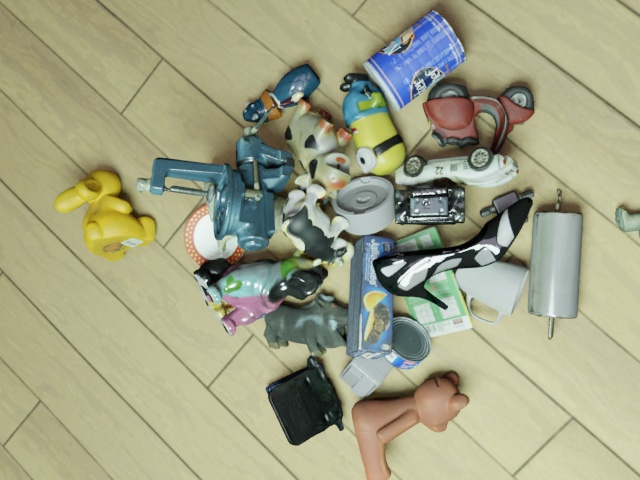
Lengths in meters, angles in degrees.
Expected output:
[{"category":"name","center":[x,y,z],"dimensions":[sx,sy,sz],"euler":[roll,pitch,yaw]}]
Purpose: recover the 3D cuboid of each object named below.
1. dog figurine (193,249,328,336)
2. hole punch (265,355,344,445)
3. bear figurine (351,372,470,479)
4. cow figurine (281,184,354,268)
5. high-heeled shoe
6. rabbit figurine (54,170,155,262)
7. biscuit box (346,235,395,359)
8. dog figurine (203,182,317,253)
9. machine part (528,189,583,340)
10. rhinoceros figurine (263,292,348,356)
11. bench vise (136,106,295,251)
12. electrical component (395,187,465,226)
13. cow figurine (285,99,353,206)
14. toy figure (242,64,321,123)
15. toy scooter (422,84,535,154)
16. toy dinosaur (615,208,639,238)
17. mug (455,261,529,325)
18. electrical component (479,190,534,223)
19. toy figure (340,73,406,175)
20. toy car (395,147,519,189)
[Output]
[{"category":"dog figurine","center":[-0.097,0.068,0.961],"dimensions":[0.219,0.192,0.108],"euler":[-25,115,-19]},{"category":"hole punch","center":[-0.031,0.294,0.972],"dimensions":[0.116,0.092,0.142],"euler":[-24,82,-18]},{"category":"bear figurine","center":[0.156,0.305,0.908],"dimensions":[0.196,0.120,0.131],"euler":[-14,104,-1]},{"category":"cow figurine","center":[0.000,-0.002,0.876],"dimensions":[0.068,0.167,0.098],"euler":[-8,45,36]},{"category":"high-heeled shoe","center":[0.201,0.000,0.842],"dimensions":[0.145,0.086,0.248],"euler":[37,103,0]},{"category":"rabbit figurine","center":[-0.420,-0.060,1.029],"dimensions":[0.122,0.162,0.173],"euler":[-25,67,24]},{"category":"biscuit box","center":[0.086,0.093,0.905],"dimensions":[0.059,0.063,0.202],"euler":[10,68,-15]},{"category":"dog figurine","center":[-0.108,-0.077,0.974],"dimensions":[0.191,0.121,0.172],"euler":[-16,82,-14]},{"category":"machine part","center":[0.382,0.039,0.873],"dimensions":[0.079,0.079,0.243],"euler":[2,90,13]},{"category":"rhinoceros figurine","center":[-0.009,0.151,0.968],"dimensions":[0.190,0.073,0.112],"euler":[-1,80,14]},{"category":"bench vise","center":[-0.159,-0.094,0.841],"dimensions":[0.240,0.129,0.223],"euler":[5,75,-20]},{"category":"electrical component","center":[0.182,-0.054,0.888],"dimensions":[0.115,0.134,0.058],"euler":[-3,89,15]},{"category":"cow figurine","center":[-0.006,-0.146,0.919],"dimensions":[0.127,0.085,0.195],"euler":[-59,38,21]},{"category":"toy figure","center":[-0.072,-0.258,0.982],"dimensions":[0.154,0.064,0.057],"euler":[-33,112,13]},{"category":"toy scooter","center":[0.262,-0.189,0.902],"dimensions":[0.184,0.075,0.135],"euler":[4,93,8]},{"category":"toy dinosaur","center":[0.592,0.027,0.812],"dimensions":[0.192,0.131,0.404],"euler":[-20,92,12]},{"category":"mug","center":[0.279,0.079,0.900],"dimensions":[0.107,0.080,0.109],"euler":[24,100,26]},{"category":"electrical component","center":[0.324,-0.047,0.913],"dimensions":[0.094,0.021,0.063],"euler":[-25,85,11]},{"category":"toy figure","center":[0.090,-0.201,0.936],"dimensions":[0.089,0.082,0.180],"euler":[-15,84,13]},{"category":"toy car","center":[0.220,-0.110,0.878],"dimensions":[0.202,0.073,0.056],"euler":[0,81,40]}]
